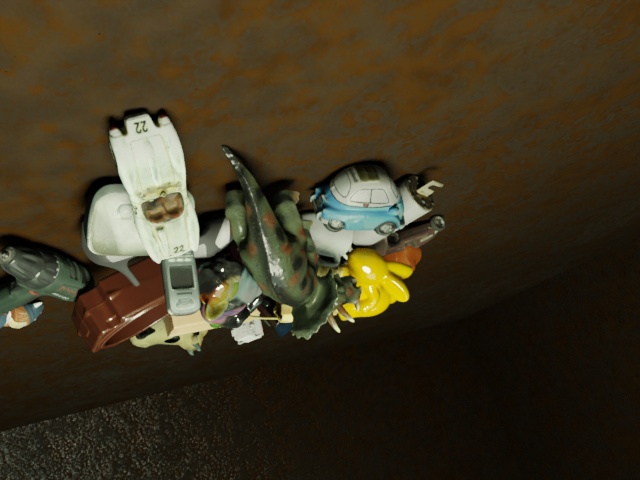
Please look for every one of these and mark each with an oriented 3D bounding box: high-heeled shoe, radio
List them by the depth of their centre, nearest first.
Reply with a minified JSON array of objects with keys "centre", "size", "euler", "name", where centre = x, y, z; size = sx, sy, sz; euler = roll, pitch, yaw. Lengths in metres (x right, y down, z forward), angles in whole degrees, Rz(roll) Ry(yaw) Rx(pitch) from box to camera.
[{"centre":[-0.236,-0.027,0.835],"size":[0.249,0.086,0.145],"euler":[-34,129,-18],"name":"high-heeled shoe"},{"centre":[-0.036,0.120,1.257],"size":[0.229,0.073,0.131],"euler":[-42,162,-6],"name":"radio"}]

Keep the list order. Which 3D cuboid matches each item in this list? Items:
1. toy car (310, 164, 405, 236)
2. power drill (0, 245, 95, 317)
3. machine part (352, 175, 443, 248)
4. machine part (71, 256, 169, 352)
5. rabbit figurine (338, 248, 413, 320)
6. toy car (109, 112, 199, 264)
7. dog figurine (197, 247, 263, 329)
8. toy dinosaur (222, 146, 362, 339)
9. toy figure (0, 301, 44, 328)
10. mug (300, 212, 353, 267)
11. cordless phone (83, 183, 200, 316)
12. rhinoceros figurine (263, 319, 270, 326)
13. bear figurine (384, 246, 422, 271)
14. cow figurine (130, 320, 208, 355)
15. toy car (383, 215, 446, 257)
[{"centre":[0.070,-0.075,0.885],"size":[0.162,0.109,0.102],"euler":[2,134,-17],"name":"toy car"},{"centre":[-0.489,0.073,0.850],"size":[0.207,0.086,0.232],"euler":[-27,164,5],"name":"power drill"},{"centre":[0.128,-0.051,1.021],"size":[0.079,0.079,0.243],"euler":[1,155,-44],"name":"machine part"},{"centre":[-0.333,0.112,0.975],"size":[0.201,0.087,0.201],"euler":[-32,173,-38],"name":"machine part"},{"centre":[0.101,0.084,1.082],"size":[0.163,0.122,0.173],"euler":[7,142,14],"name":"rabbit figurine"},{"centre":[-0.194,-0.058,0.642],"size":[0.073,0.056,0.201],"euler":[-20,135,-19],"name":"toy car"},{"centre":[-0.178,0.096,0.925],"size":[0.191,0.108,0.219],"euler":[-55,171,19],"name":"dog figurine"},{"centre":[-0.055,0.035,0.835],"size":[0.131,0.192,0.404],"euler":[-26,150,11],"name":"toy dinosaur"},{"centre":[-0.584,0.138,0.979],"size":[0.064,0.057,0.154],"euler":[18,-171,38],"name":"toy figure"},{"centre":[-0.002,-0.003,1.014],"size":[0.107,0.109,0.081],"euler":[14,153,-36],"name":"mug"},{"centre":[-0.236,0.018,0.725],"size":[0.146,0.184,0.089],"euler":[-1,160,-42],"name":"cordless phone"},{"centre":[-0.069,0.162,1.423],"size":[0.190,0.112,0.073],"euler":[-31,161,15],"name":"rhinoceros figurine"},{"centre":[0.175,0.062,1.321],"size":[0.196,0.132,0.120],"euler":[-6,139,-14],"name":"bear figurine"},{"centre":[-0.361,0.217,1.298],"size":[0.195,0.127,0.085],"euler":[0,159,-35],"name":"cow figurine"},{"centre":[0.208,-0.004,1.247],"size":[0.202,0.053,0.089],"euler":[-16,161,-28],"name":"toy car"}]
